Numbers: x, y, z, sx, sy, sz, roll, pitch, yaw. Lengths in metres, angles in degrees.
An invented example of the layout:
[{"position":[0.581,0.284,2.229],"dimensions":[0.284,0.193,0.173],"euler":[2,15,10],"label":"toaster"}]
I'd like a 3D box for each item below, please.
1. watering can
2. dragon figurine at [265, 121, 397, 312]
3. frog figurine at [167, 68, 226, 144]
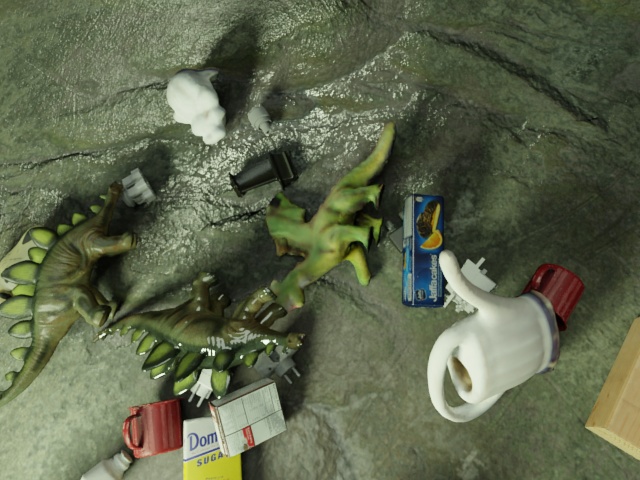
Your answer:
[{"position":[0.263,0.139,0.784],"dimensions":[0.225,0.340,0.106],"euler":[-18,32,-19],"label":"watering can"},{"position":[0.003,-0.050,0.986],"dimensions":[0.243,0.120,0.417],"euler":[6,69,19],"label":"dragon figurine"},{"position":[-0.264,-0.280,1.103],"dimensions":[0.136,0.122,0.161],"euler":[-15,74,38],"label":"frog figurine"}]
